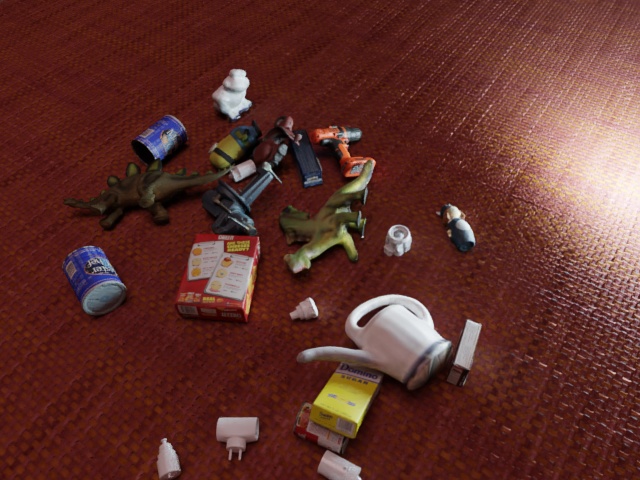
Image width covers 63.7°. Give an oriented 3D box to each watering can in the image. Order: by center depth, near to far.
[{"bbox_3d":[0.135,0.227,1.076,0.227,0.101,0.352,36,41,30],"label":"watering can"}]

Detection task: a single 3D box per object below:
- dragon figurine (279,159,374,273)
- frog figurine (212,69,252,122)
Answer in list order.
[{"bbox_3d":[0.004,-0.069,1.365,0.243,0.119,0.420,2,48,15],"label":"dragon figurine"},{"bbox_3d":[-0.295,-0.492,1.699,0.139,0.155,0.124,-34,55,-23],"label":"frog figurine"}]
